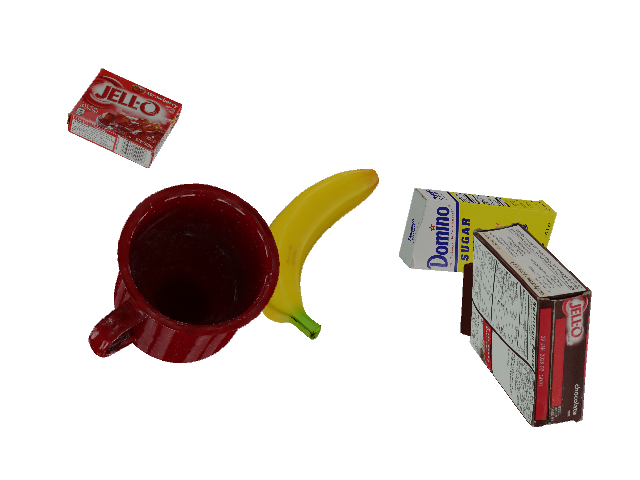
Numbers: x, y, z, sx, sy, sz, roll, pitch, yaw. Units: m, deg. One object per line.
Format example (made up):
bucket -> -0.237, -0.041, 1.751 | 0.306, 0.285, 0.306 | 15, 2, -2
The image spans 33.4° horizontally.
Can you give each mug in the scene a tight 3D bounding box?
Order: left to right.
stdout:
mug -> -0.087, 0.032, 0.633 | 0.117, 0.093, 0.082 | -39, -7, -27

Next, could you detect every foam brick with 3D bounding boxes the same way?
foam brick -> 0.181, 0.062, 1.104 | 0.051, 0.078, 0.053 | -14, 20, -43

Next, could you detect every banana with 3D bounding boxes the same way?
banana -> -0.010, 0.002, 0.839 | 0.069, 0.037, 0.197 | 20, 45, 3

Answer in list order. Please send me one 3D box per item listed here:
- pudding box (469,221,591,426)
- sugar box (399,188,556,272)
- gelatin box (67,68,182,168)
pudding box -> 0.131, 0.051, 0.679 | 0.039, 0.090, 0.113 | -7, 24, -13
sugar box -> 0.191, -0.007, 1.299 | 0.176, 0.093, 0.048 | 3, 22, -20
gelatin box -> -0.190, -0.120, 1.037 | 0.089, 0.073, 0.030 | 25, -41, -2
